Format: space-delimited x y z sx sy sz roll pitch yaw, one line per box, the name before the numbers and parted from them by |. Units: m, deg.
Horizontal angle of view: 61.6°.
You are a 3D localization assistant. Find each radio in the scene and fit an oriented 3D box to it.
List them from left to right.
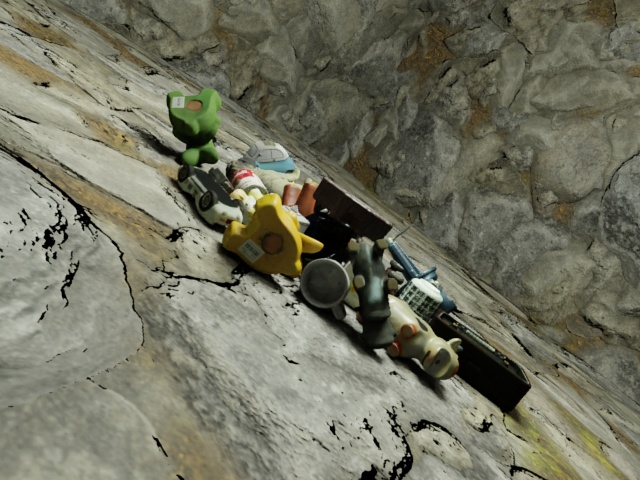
radio | 0.320 0.243 1.125 0.230 0.073 0.131 38 12 11

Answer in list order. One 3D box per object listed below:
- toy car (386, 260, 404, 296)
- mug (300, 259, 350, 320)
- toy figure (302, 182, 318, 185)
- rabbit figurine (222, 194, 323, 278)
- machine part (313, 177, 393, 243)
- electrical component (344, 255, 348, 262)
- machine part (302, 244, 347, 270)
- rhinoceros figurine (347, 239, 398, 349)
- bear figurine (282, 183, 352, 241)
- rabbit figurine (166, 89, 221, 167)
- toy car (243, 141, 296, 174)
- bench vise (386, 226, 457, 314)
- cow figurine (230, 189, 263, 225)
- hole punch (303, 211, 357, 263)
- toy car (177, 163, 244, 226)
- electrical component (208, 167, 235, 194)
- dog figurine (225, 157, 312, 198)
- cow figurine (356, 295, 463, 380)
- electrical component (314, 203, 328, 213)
toy car | 0.149 0.100 1.183 0.053 0.089 0.202 36 10 4
mug | 0.021 0.083 0.935 0.109 0.081 0.107 60 8 5
toy figure | 0.003 -0.097 1.546 0.180 0.089 0.082 41 6 36
rabbit figurine | -0.073 -0.014 0.938 0.162 0.122 0.173 35 10 -17
machine part | 0.065 -0.060 1.113 0.179 0.056 0.179 35 8 -6
electrical component | 0.097 0.050 1.337 0.119 0.047 0.074 38 13 23
machine part | 0.012 0.046 1.049 0.039 0.084 0.139 39 22 19
rhinoceros figurine | 0.085 0.088 0.911 0.073 0.112 0.190 -4 62 -8
bear figurine | 0.004 -0.040 1.242 0.195 0.132 0.120 20 -10 -32
rabbit figurine | -0.272 -0.234 1.226 0.170 0.121 0.159 90 -14 -54
toy car | -0.144 -0.216 1.460 0.162 0.102 0.109 -8 31 -16
bench vise | 0.231 0.090 1.321 0.241 0.129 0.223 57 10 15
cow figurine | -0.121 -0.051 1.095 0.098 0.068 0.167 46 16 21
hole punch | -0.002 -0.003 1.126 0.092 0.115 0.142 35 8 41
toy car | -0.208 -0.085 1.007 0.073 0.056 0.202 15 21 -43
electrical component | -0.217 -0.117 1.143 0.102 0.045 0.078 48 -11 37
dog figurine | -0.128 -0.119 1.307 0.190 0.121 0.173 8 23 -36
cow figurine | 0.170 0.177 0.965 0.127 0.085 0.195 15 21 -45
electrical component | 0.002 -0.094 1.421 0.134 0.115 0.058 31 46 -58
